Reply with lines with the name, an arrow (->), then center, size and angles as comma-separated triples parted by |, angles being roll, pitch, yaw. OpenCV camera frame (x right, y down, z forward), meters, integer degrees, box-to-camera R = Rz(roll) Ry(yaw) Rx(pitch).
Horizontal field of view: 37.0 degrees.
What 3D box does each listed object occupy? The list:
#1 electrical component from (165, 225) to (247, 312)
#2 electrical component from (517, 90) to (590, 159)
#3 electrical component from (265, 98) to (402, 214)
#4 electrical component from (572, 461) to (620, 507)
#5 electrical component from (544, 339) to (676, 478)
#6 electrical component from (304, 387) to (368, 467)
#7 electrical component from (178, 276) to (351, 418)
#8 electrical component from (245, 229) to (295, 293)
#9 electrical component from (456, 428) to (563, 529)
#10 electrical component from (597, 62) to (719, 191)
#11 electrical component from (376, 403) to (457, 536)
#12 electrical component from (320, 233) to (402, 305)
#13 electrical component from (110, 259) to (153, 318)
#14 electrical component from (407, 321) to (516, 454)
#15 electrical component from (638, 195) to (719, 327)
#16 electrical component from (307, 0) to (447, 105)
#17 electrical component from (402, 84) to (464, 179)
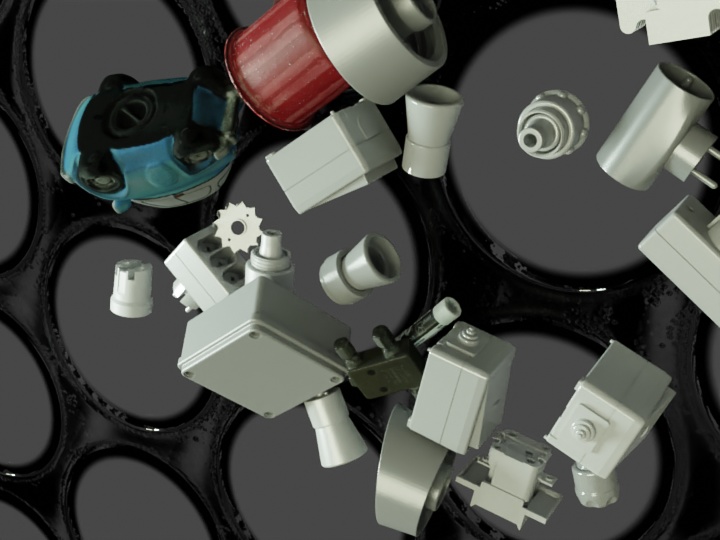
electrical component -> -0.144, 0.010, 0.979 | 0.065, 0.047, 0.077 | 50, 126, 4
electrical component -> 0.131, -0.098, 0.758 | 0.048, 0.062, 0.048 | 12, 115, 27
electrical component -> -0.023, -0.085, 0.857 | 0.096, 0.062, 0.061 | -29, 93, 36
electrical component -> 0.184, 0.154, 0.848 | 0.035, 0.035, 0.061 | -5, 105, 32
electrical component -> 0.184, 0.106, 0.789 | 0.061, 0.096, 0.061 | 34, 123, 15
electrical component -> -0.024, 0.138, 0.964 | 0.044, 0.044, 0.065 | -17, 96, 35
electrical component -> -0.081, 0.069, 0.929 | 0.109, 0.056, 0.109 | 32, 134, -31
electrical component -> -0.078, -0.004, 0.935 | 0.043, 0.043, 0.062 | 17, 116, 25
electrical component -> 0.126, 0.169, 0.885 | 0.081, 0.042, 0.063 | 22, 116, 21
electrical component -> 0.213, -0.086, 0.724 | 0.079, 0.044, 0.077 | 38, 124, 12
electrical component -> 0.043, 0.170, 0.904 | 0.064, 0.099, 0.099 | 22, 120, 15
electrical component -> 0.000, 0.000, 0.889 | 0.055, 0.045, 0.045 | -29, 93, 36
electrical component -> -0.218, 0.017, 1.032 | 0.040, 0.040, 0.046 | 17, 112, 24
electrical component -> 0.087, 0.090, 0.863 | 0.061, 0.062, 0.096 | 25, 121, 21
electrical component -> 0.249, -0.017, 0.729 | 0.083, 0.047, 0.075 | 46, 126, 7
electrical component -> 0.020, -0.180, 0.767 | 0.060, 0.108, 0.108 | -27, 95, 30
electrical component -> 0.053, -0.103, 0.817 | 0.044, 0.044, 0.065 | 22, 124, 22
